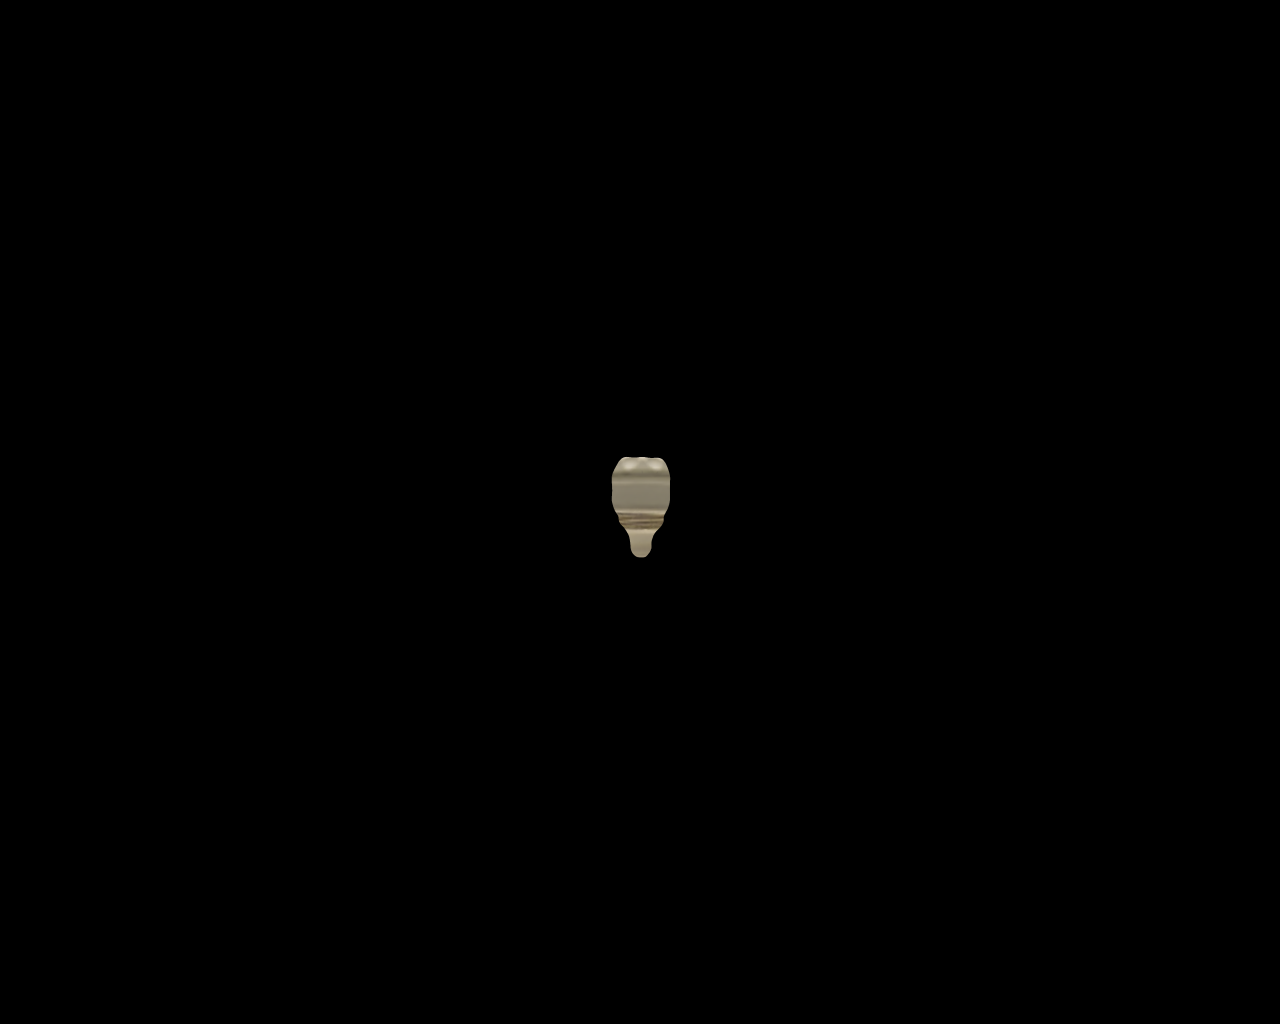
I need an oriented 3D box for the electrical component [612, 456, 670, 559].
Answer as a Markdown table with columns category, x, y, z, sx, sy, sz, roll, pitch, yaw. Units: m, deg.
| category | x | y | z | sx | sy | sz | roll | pitch | yaw |
| --- | --- | --- | --- | --- | --- | --- | --- | --- | --- |
| electrical component | 0.001 | -0.003 | 0.650 | 0.035 | 0.061 | 0.035 | 0 | 0 | 0 |
